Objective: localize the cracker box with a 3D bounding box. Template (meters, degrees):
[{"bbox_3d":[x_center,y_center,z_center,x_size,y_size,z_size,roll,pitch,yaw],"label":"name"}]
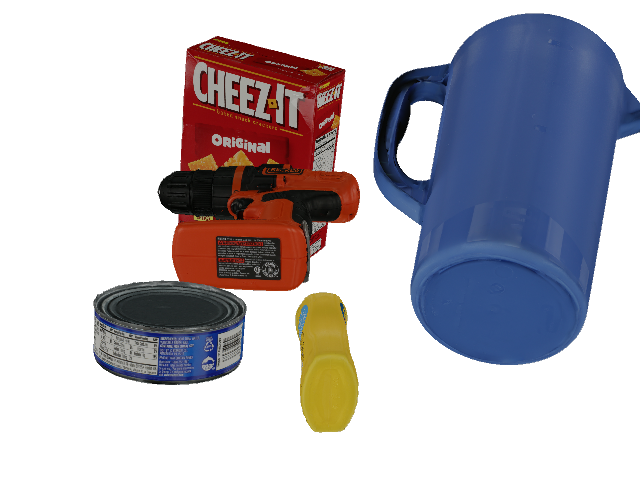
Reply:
[{"bbox_3d":[-0.070,-0.097,1.169,0.164,0.214,0.072,18,30,22],"label":"cracker box"}]

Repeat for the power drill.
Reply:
[{"bbox_3d":[-0.066,-0.019,0.900,0.184,0.057,0.187,0,21,8],"label":"power drill"}]

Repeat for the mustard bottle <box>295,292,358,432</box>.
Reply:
[{"bbox_3d":[0.004,0.110,1.129,0.058,0.096,0.191,-2,27,-3],"label":"mustard bottle"}]

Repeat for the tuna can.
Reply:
[{"bbox_3d":[-0.085,0.051,0.605,0.086,0.034,0.086,4,14,-1],"label":"tuna can"}]

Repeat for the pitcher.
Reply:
[{"bbox_3d":[0.123,-0.039,0.729,0.149,0.242,0.145,-27,-61,37],"label":"pitcher"}]
